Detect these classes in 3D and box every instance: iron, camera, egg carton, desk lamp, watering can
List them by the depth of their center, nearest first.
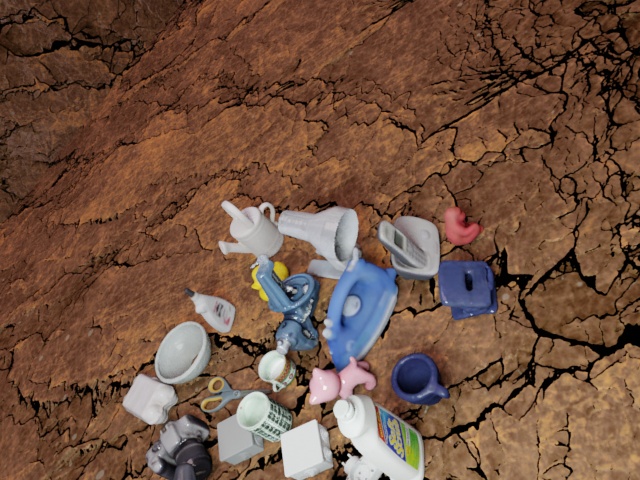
[{"bbox_3d":[0.064,0.148,1.219,0.118,0.142,0.258,7,63,41],"label":"iron"},{"bbox_3d":[-0.311,0.482,1.279,0.143,0.101,0.136,-48,42,-3],"label":"camera"},{"bbox_3d":[0.012,0.005,1.316,0.202,0.214,0.118,4,61,39],"label":"desk lamp"},{"bbox_3d":[-0.431,0.404,1.456,0.149,0.070,0.107,8,63,41],"label":"egg carton"},{"bbox_3d":[-0.193,-0.032,1.518,0.100,0.195,0.173,6,62,40],"label":"watering can"}]

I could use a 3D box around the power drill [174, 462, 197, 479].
[{"bbox_3d":[-0.205,0.552,1.063,0.075,0.209,0.229,-23,47,22],"label":"power drill"}]

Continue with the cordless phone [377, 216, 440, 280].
[{"bbox_3d":[0.181,-0.008,1.217,0.094,0.186,0.147,-17,49,27],"label":"cordless phone"}]

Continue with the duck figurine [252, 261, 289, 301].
[{"bbox_3d":[-0.134,0.093,1.455,0.077,0.086,0.105,17,69,44],"label":"duck figurine"}]

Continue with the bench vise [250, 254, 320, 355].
[{"bbox_3d":[-0.070,0.138,1.272,0.121,0.220,0.207,-27,45,18],"label":"bench vise"}]

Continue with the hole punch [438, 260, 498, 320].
[{"bbox_3d":[0.291,0.090,1.126,0.101,0.091,0.108,-17,49,27],"label":"hole punch"}]

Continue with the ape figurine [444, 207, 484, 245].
[{"bbox_3d":[0.295,-0.036,1.220,0.076,0.092,0.077,-35,43,11],"label":"ape figurine"}]

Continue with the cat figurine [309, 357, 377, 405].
[{"bbox_3d":[0.034,0.283,1.155,0.128,0.118,0.067,-41,43,5],"label":"cat figurine"}]

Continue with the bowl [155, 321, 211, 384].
[{"bbox_3d":[-0.335,0.297,1.461,0.167,0.075,0.167,-20,48,24],"label":"bowl"}]

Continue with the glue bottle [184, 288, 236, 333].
[{"bbox_3d":[-0.283,0.167,1.449,0.037,0.174,0.078,-15,50,29],"label":"glue bottle"}]

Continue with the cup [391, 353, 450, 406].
[{"bbox_3d":[0.200,0.271,1.053,0.117,0.095,0.092,19,71,44],"label":"cup"}]
